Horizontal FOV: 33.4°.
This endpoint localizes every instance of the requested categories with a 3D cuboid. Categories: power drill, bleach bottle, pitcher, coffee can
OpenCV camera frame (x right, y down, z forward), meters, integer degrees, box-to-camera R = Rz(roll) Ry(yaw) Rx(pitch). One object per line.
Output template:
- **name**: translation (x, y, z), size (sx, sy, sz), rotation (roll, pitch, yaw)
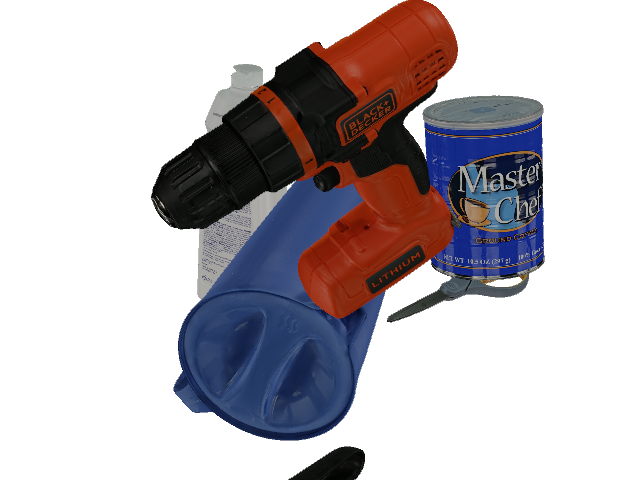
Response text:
- **power drill**: translation (0.006, -0.029, 0.618), size (0.184, 0.057, 0.187), rotation (-33, -32, -8)
- **bleach bottle**: translation (-0.073, -0.051, 1.081), size (0.103, 0.251, 0.068), rotation (17, 25, 26)
- **pitcher**: translation (-0.017, 0.039, 0.854), size (0.149, 0.145, 0.242), rotation (11, 32, 11)
- **coffee can**: translation (0.145, -0.048, 0.939), size (0.103, 0.140, 0.103), rotation (-4, 19, 1)

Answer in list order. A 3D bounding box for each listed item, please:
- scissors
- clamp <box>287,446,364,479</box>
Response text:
- **scissors**: translation (0.130, 0.040, 1.119), size (0.201, 0.016, 0.096), rotation (-8, 40, -30)
- **clamp**: translation (-0.055, 0.187, 0.637), size (0.210, 0.036, 0.164), rotation (-4, 29, 1)
